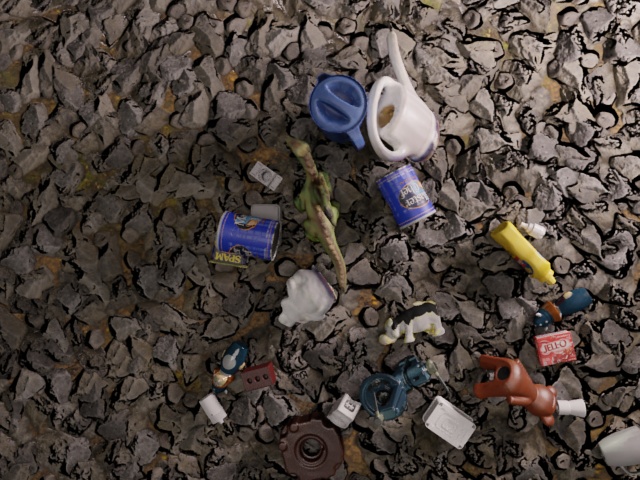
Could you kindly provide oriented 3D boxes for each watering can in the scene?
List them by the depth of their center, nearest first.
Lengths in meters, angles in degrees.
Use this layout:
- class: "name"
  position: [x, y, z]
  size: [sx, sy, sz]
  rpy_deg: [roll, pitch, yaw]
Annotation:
- class: "watering can"
  position: [0.211, -0.338, 1.290]
  size: [0.222, 0.103, 0.354]
  rpy_deg: [29, 64, -35]

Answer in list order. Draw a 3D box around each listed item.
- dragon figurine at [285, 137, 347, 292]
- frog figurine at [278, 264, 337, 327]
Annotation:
- class: "dragon figurine"
  position: [0.004, -0.064, 1.272]
  size: [0.122, 0.242, 0.412]
  rpy_deg: [-21, 86, 0]
- class: "frog figurine"
  position: [-0.045, 0.156, 1.329]
  size: [0.160, 0.123, 0.136]
  rpy_deg: [-37, 107, -8]
